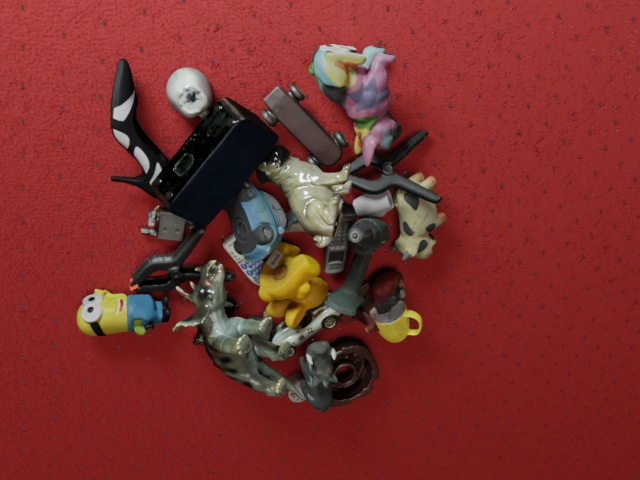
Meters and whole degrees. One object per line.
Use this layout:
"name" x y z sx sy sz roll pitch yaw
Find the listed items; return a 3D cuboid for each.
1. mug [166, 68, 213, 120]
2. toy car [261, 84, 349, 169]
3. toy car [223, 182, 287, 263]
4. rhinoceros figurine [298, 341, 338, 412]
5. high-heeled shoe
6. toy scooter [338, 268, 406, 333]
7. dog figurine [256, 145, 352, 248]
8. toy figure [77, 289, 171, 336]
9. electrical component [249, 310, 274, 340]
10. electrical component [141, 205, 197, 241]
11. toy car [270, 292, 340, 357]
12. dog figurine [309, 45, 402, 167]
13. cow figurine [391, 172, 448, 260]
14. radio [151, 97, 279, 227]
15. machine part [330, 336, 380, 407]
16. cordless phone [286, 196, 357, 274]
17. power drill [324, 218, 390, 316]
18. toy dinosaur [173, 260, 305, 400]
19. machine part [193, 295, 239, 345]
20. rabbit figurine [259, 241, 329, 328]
"mug" -0.225 -0.246 0.954 0.081 0.107 0.109 -29 116 0
"toy car" -0.030 -0.220 1.053 0.089 0.053 0.202 -40 122 16
"toy car" -0.123 -0.041 1.081 0.103 0.109 0.161 -17 84 -42
"rhinoceros figurine" -0.004 0.302 1.209 0.073 0.112 0.190 -6 120 -10
"high-heeled shoe" -0.304 -0.192 0.976 0.145 0.086 0.248 1 116 -23
"toy scooter" 0.126 0.146 1.219 0.184 0.135 0.075 -35 117 0
"dog figurine" -0.047 -0.085 1.029 0.191 0.172 0.121 13 152 10
"toy figure" -0.402 0.155 1.102 0.180 0.082 0.089 1 111 -19
"electrical component" -0.139 0.198 1.217 0.063 0.021 0.093 13 111 12
"electrical component" -0.297 -0.033 1.065 0.102 0.045 0.078 12 108 -21
"toy car" -0.038 0.196 1.229 0.202 0.074 0.056 -35 122 1
"dog figurine" 0.070 -0.256 1.038 0.191 0.109 0.219 -4 117 -15
"cow figurine" 0.210 -0.039 1.189 0.127 0.086 0.194 -27 121 -10
"radio" -0.192 -0.139 0.981 0.229 0.073 0.131 -49 154 9
"machine part" 0.058 0.322 1.324 0.179 0.056 0.179 -5 113 -13
"cordless phone" -0.003 -0.003 1.149 0.147 0.089 0.184 -5 125 -14
"power drill" 0.075 0.049 1.118 0.086 0.232 0.207 17 106 16
"toy dinosaur" -0.176 0.231 1.137 0.131 0.192 0.404 -57 141 -38
"machine part" -0.225 0.183 1.191 0.084 0.039 0.138 20 109 -15
"rabbit figurine" -0.044 0.107 1.159 0.173 0.122 0.162 33 81 -52
